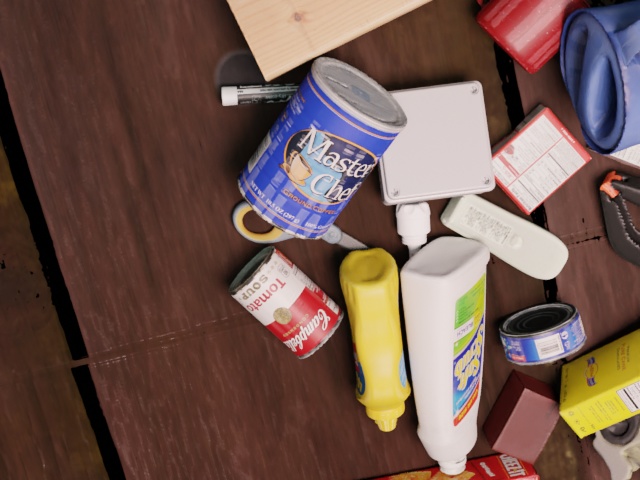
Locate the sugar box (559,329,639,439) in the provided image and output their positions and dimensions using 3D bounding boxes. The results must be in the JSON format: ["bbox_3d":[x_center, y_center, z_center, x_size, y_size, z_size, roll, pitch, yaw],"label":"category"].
[{"bbox_3d":[0.331,0.130,1.089,0.176,0.093,0.048,-34,105,27],"label":"sugar box"}]

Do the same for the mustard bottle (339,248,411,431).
[{"bbox_3d":[0.059,0.111,1.091,0.058,0.096,0.191,-8,113,0],"label":"mustard bottle"}]

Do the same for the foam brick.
[{"bbox_3d":[0.219,0.191,1.147,0.053,0.051,0.078,24,101,-10],"label":"foam brick"}]

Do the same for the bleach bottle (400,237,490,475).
[{"bbox_3d":[0.135,0.130,1.111,0.068,0.102,0.251,12,120,34],"label":"bleach bottle"}]

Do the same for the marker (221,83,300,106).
[{"bbox_3d":[-0.037,-0.147,1.062,0.121,0.020,0.020,-4,104,-3],"label":"marker"}]

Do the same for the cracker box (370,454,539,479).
[{"bbox_3d":[0.137,0.334,1.167,0.213,0.072,0.164,-10,106,-2],"label":"cracker box"}]

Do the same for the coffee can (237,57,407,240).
[{"bbox_3d":[0.001,-0.085,1.003,0.102,0.102,0.140,31,116,-11],"label":"coffee can"}]

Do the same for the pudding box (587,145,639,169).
[{"bbox_3d":[0.343,-0.114,1.086,0.113,0.039,0.090,20,103,-6],"label":"pudding box"}]

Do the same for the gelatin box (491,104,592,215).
[{"bbox_3d":[0.219,-0.082,1.090,0.089,0.030,0.073,-43,103,10],"label":"gelatin box"}]

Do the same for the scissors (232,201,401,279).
[{"bbox_3d":[-0.007,0.001,1.103,0.096,0.016,0.201,-42,103,8],"label":"scissors"}]

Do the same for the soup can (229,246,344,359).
[{"bbox_3d":[-0.035,0.063,1.091,0.102,0.068,0.068,44,97,-12],"label":"soup can"}]

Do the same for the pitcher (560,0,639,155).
[{"bbox_3d":[0.353,-0.170,0.956,0.242,0.149,0.145,-14,119,-6],"label":"pitcher"}]

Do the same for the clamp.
[{"bbox_3d":[0.360,0.019,1.104,0.210,0.036,0.165,41,130,0],"label":"clamp"}]

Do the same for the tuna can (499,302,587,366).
[{"bbox_3d":[0.230,0.096,1.107,0.086,0.086,0.034,-19,103,1],"label":"tuna can"}]

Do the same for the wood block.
[{"bbox_3d":[0.023,-0.235,1.003,0.206,0.090,0.091,-26,98,3],"label":"wood block"}]

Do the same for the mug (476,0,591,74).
[{"bbox_3d":[0.197,-0.224,1.029,0.081,0.093,0.117,-45,77,12],"label":"mug"}]
